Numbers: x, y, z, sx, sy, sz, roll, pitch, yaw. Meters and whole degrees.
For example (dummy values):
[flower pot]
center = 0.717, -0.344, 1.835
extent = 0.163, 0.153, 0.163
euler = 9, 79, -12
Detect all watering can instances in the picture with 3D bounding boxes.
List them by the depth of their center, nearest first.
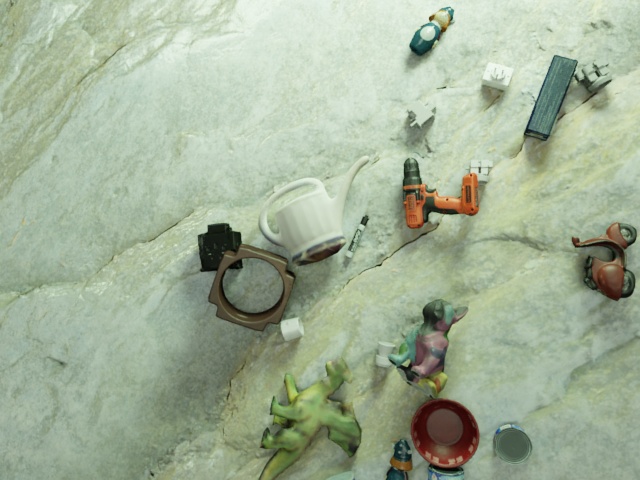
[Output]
[watering can]
center = 0.004, -0.068, 1.357
extent = 0.346, 0.226, 0.104
euler = -24, -10, 11

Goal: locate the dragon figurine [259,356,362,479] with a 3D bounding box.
[dragon figurine]
center = -0.015, 0.489, 1.311
extent = 0.243, 0.411, 0.122
euler = 12, -1, 6
